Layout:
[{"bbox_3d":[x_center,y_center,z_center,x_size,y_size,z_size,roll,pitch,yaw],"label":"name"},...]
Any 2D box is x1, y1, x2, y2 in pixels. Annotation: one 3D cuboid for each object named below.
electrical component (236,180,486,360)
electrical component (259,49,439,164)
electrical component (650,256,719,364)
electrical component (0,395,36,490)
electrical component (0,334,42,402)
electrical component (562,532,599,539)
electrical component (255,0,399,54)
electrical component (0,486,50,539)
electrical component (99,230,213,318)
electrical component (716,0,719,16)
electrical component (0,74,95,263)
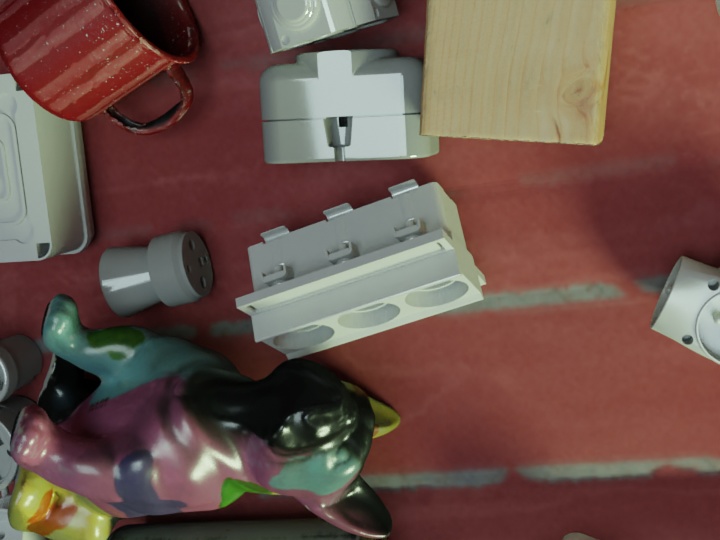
[{"bbox_3d":[0.000,0.000,0.609,0.121,0.079,0.063,-19,65,17],"label":"electrical component"},{"bbox_3d":[-0.006,-0.092,0.603,0.095,0.054,0.059,-1,99,15],"label":"electrical component"},{"bbox_3d":[0.207,0.011,0.571,0.077,0.044,0.079,23,104,9],"label":"electrical component"},{"bbox_3d":[-0.235,0.111,0.701,0.055,0.047,0.055,2,100,14],"label":"electrical component"},{"bbox_3d":[-0.232,0.063,0.692,0.040,0.046,0.040,2,100,14],"label":"electrical component"},{"bbox_3d":[0.131,0.190,0.615,0.078,0.057,0.058,19,104,11],"label":"electrical component"},{"bbox_3d":[-0.021,-0.152,0.584,0.080,0.080,0.051,-14,100,16],"label":"electrical component"},{"bbox_3d":[-0.222,0.173,0.699,0.043,0.077,0.079,-23,55,1],"label":"electrical component"},{"bbox_3d":[-0.124,0.002,0.654,0.055,0.045,0.045,-13,96,16],"label":"electrical component"},{"bbox_3d":[0.212,-0.149,0.542,0.055,0.048,0.066,0,100,7],"label":"electrical component"},{"bbox_3d":[-0.213,-0.063,0.660,0.078,0.057,0.113,-3,99,15],"label":"electrical component"}]
